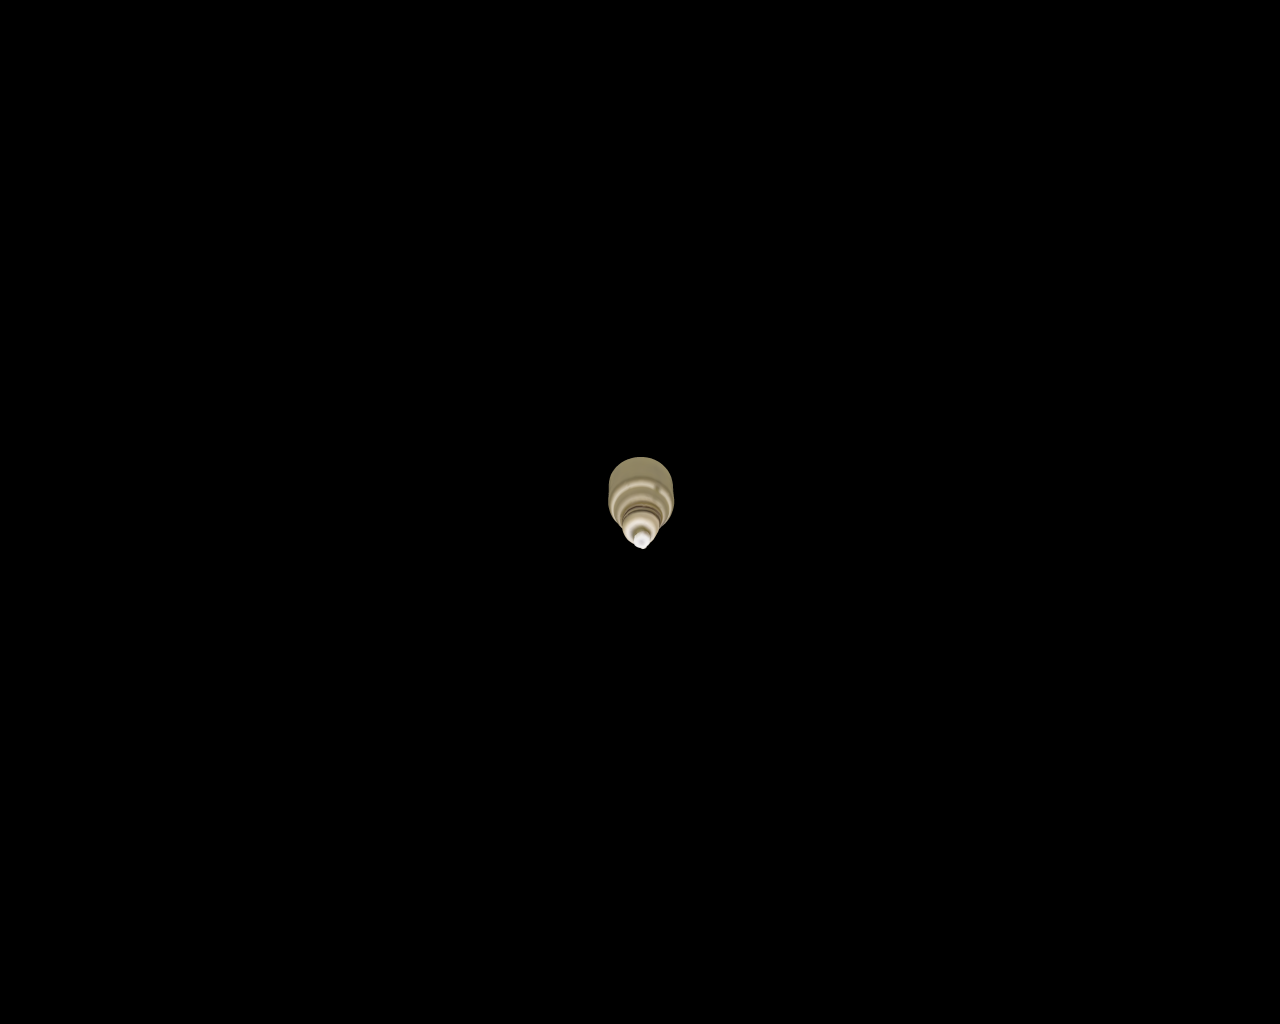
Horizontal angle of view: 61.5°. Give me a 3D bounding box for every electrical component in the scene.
[{"bbox_3d":[0.001,-0.003,0.650,0.040,0.040,0.078,0,30,0],"label":"electrical component"}]
